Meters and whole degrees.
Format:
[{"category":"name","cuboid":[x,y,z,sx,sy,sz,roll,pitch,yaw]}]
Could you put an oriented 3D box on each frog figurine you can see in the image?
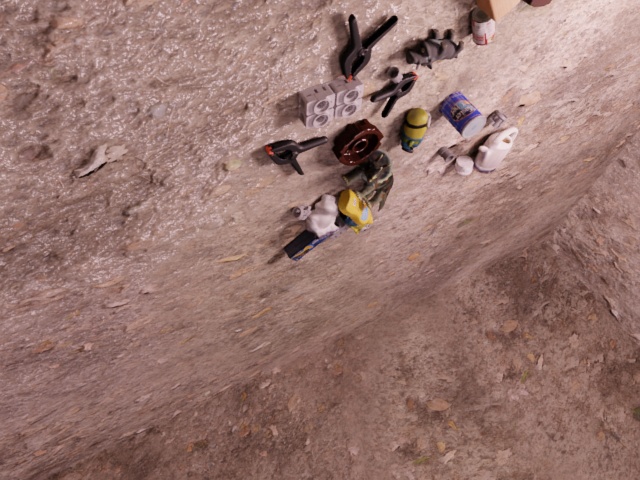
[{"category":"frog figurine","cuboid":[0.006,-0.099,1.966,0.138,0.124,0.157,-13,111,-18]}]

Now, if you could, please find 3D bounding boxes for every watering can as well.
[{"category":"watering can","cuboid":[0.731,-0.378,2.219,0.352,0.105,0.219,-28,155,-37]}]
